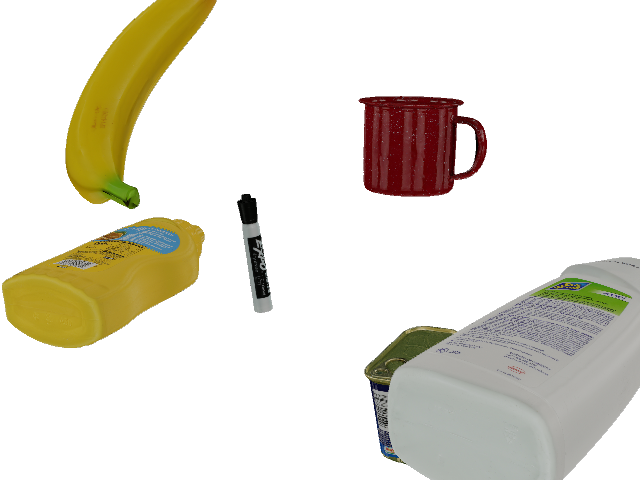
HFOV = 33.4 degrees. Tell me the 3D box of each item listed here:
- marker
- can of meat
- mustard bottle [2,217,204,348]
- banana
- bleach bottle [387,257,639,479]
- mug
[{"bbox_3d":[-0.066,0.013,1.065,0.020,0.121,0.020,-7,16,2],"label":"marker"},{"bbox_3d":[0.087,0.135,0.934,0.058,0.084,0.101,4,24,32],"label":"can of meat"},{"bbox_3d":[-0.153,0.023,0.850,0.096,0.058,0.191,6,21,28],"label":"mustard bottle"},{"bbox_3d":[-0.114,-0.089,0.655,0.070,0.197,0.037,0,-38,16],"label":"banana"},{"bbox_3d":[0.149,0.063,0.616,0.103,0.068,0.250,17,28,37],"label":"bleach bottle"},{"bbox_3d":[0.091,-0.084,0.948,0.117,0.081,0.093,6,13,23],"label":"mug"}]
